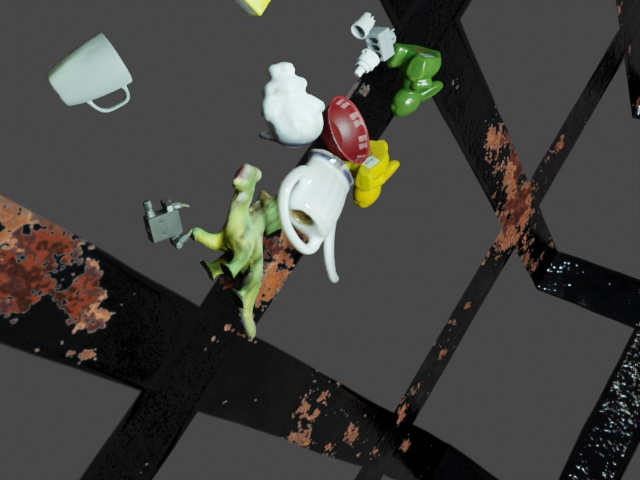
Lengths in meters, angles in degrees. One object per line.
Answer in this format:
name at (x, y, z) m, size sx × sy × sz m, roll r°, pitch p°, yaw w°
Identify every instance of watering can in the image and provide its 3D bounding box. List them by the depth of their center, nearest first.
watering can at (0.004, -0.059, 1.176) m, size 0.228 × 0.104 × 0.341 m, roll -64°, pitch 147°, yaw -22°

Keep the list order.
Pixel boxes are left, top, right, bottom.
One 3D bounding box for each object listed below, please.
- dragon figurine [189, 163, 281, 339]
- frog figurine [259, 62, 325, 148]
dragon figurine at (-0.134, 0.011, 1.104) m, size 0.247 × 0.123 × 0.400 m, roll -47°, pitch 143°, yaw -31°
frog figurine at (-0.054, -0.272, 1.040) m, size 0.138 × 0.125 × 0.156 m, roll -5°, pitch 125°, yaw -22°
